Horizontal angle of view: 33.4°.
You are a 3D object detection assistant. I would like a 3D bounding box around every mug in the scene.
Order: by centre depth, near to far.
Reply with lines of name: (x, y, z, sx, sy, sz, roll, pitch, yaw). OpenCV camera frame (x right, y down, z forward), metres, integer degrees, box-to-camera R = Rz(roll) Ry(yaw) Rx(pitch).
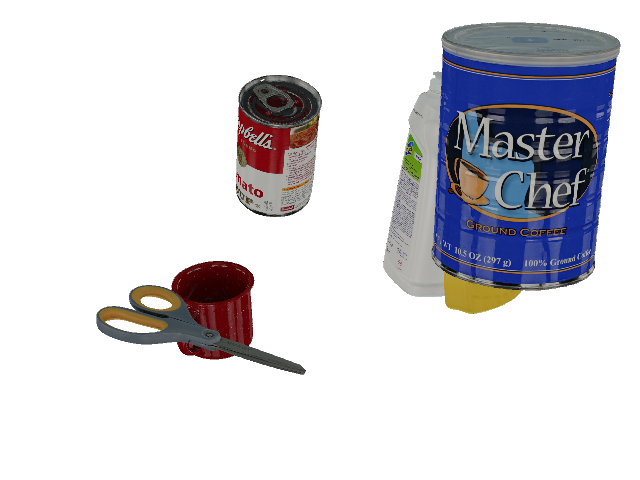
mug: (-0.125, 0.087, 1.208, 0.093, 0.081, 0.117, 12, 33, 23)

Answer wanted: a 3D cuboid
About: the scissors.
scissors: (-0.108, 0.081, 1.006, 0.202, 0.016, 0.096, 9, 30, 2)

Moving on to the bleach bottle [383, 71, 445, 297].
bleach bottle: (0.129, -0.068, 1.239, 0.068, 0.251, 0.103, -2, 23, -21)

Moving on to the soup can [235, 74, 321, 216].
soup can: (-0.037, -0.079, 0.898, 0.068, 0.102, 0.068, 3, 44, -4)

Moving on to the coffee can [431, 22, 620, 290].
coffee can: (0.122, -0.054, 0.648, 0.103, 0.140, 0.103, 0, 21, 0)

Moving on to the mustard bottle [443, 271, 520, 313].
mustard bottle: (0.158, -0.032, 1.043, 0.096, 0.191, 0.058, -21, 23, -38)
